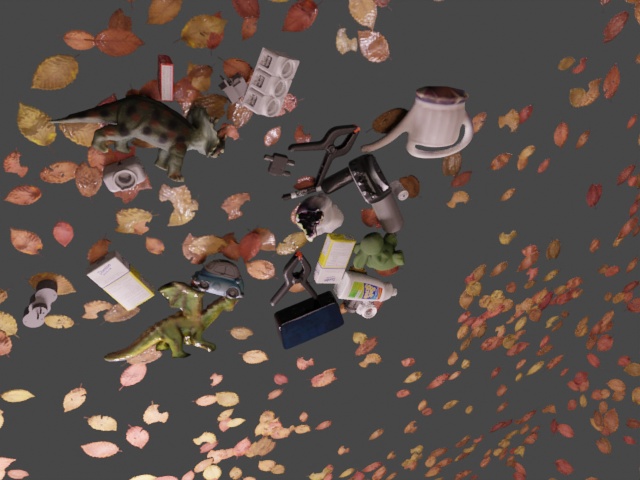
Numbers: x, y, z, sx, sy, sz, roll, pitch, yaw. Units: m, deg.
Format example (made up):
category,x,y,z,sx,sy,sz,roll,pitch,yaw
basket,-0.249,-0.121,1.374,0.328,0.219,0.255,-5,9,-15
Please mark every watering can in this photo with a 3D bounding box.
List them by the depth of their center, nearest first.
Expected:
category,x,y,z,sx,sy,sz,roll,pitch,yaw
watering can,0.298,-0.342,1.510,0.348,0.106,0.219,-2,123,-13

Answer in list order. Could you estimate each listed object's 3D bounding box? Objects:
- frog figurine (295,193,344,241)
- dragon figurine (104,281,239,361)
category,x,y,z,sx,sy,sz,roll,pitch,yaw
frog figurine,0.005,-0.079,1.564,0.161,0.123,0.135,-30,132,-52
dragon figurine,-0.443,0.236,1.569,0.411,0.123,0.240,-6,106,-24
